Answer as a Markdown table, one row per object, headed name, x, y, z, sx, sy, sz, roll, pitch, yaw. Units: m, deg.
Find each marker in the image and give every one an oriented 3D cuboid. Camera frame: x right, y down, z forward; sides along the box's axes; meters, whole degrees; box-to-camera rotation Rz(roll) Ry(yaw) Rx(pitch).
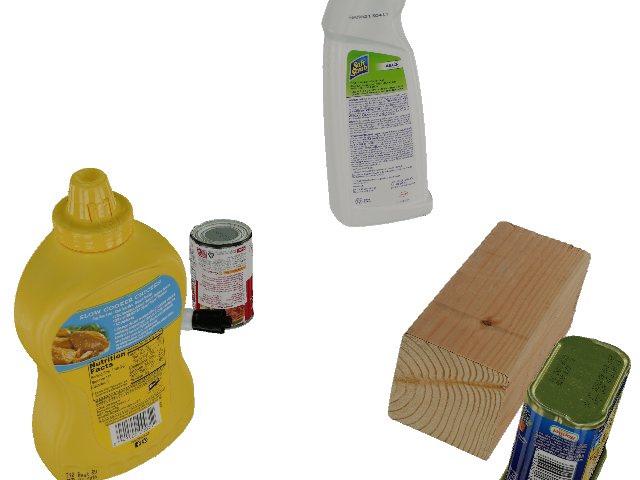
| name | x | y | z | sx | sy | sz | roll | pitch | yaw |
| --- | --- | --- | --- | --- | --- | --- | --- | --- | --- |
| marker | -0.127 | 0.058 | 0.810 | 0.121 | 0.020 | 0.020 | 3 | 0 | 9 |

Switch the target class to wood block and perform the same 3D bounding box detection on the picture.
| name | x | y | z | sx | sy | sz | roll | pitch | yaw |
| --- | --- | --- | --- | --- | --- | --- | --- | --- | --- |
| wood block | 0.146 | 0.076 | 0.901 | 0.091 | 0.090 | 0.205 | 22 | 36 | 22 |

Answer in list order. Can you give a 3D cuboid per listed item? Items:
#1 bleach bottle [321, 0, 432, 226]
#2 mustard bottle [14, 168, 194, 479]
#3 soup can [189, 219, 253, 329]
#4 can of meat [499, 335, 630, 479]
| name | x | y | z | sx | sy | sz | roll | pitch | yaw |
| --- | --- | --- | --- | --- | --- | --- | --- | --- | --- |
| bleach bottle | 0.053 | -0.139 | 0.984 | 0.102 | 0.251 | 0.068 | -10 | 30 | -14 |
| mustard bottle | -0.119 | 0.044 | 0.589 | 0.096 | 0.192 | 0.058 | -24 | 45 | -30 |
| soup can | -0.107 | 0.036 | 1.158 | 0.068 | 0.102 | 0.068 | 1 | 25 | 0 |
| can of meat | 0.164 | 0.123 | 0.712 | 0.057 | 0.084 | 0.101 | 20 | 33 | 20 |
